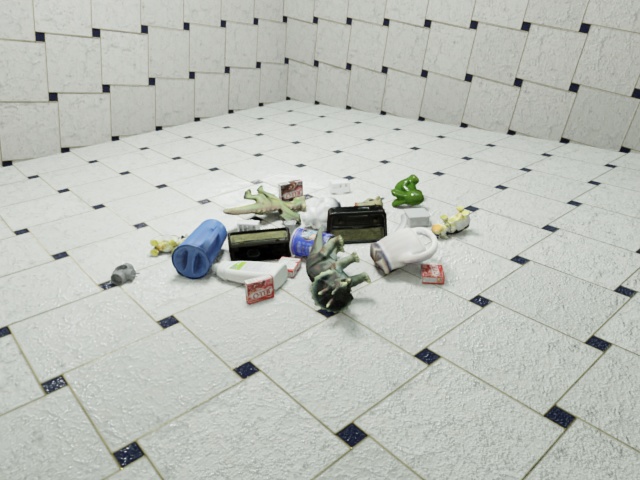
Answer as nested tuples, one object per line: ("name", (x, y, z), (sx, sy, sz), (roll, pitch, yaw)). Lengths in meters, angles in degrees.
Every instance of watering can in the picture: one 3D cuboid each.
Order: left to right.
("watering can", (0.274, 0.010, 1.795), (0.225, 0.102, 0.353), (-24, 23, -3))

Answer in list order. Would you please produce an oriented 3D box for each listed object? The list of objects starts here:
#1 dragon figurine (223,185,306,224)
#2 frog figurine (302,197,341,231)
("dragon figurine", (-0.190, -0.124, 2.129), (0.244, 0.120, 0.416), (21, 27, 21))
("frog figurine", (0.006, -0.103, 2.053), (0.159, 0.136, 0.123), (-1, 8, -3))
